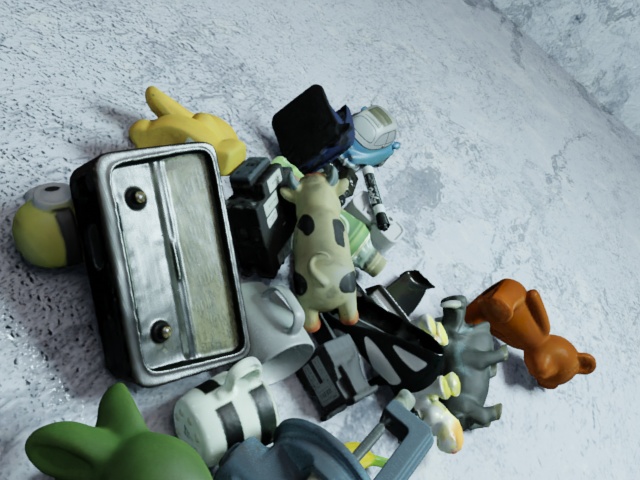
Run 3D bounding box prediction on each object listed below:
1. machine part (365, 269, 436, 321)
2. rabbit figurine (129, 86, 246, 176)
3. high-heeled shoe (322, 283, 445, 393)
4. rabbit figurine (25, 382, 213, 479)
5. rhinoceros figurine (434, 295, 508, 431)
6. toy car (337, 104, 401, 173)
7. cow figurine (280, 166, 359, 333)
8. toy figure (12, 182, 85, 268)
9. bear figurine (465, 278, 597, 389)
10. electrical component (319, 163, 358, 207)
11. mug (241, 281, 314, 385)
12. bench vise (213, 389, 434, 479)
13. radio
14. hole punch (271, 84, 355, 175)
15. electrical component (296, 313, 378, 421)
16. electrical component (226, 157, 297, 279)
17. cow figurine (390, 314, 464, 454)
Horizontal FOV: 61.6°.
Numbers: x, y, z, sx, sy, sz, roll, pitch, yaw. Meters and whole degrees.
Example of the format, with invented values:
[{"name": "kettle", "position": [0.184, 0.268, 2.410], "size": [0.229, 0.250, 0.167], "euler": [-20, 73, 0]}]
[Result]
[{"name": "machine part", "position": [0.117, 0.086, 0.800], "size": [0.084, 0.039, 0.139], "euler": [47, 42, 13]}, {"name": "rabbit figurine", "position": [-0.175, -0.124, 0.719], "size": [0.162, 0.121, 0.173], "euler": [30, 27, 0]}, {"name": "high-heeled shoe", "position": [0.055, 0.078, 0.673], "size": [0.086, 0.145, 0.249], "euler": [-9, 64, -40]}, {"name": "rabbit figurine", "position": [-0.136, 0.188, 0.411], "size": [0.159, 0.170, 0.121], "euler": [52, 41, 10]}, {"name": "rhinoceros figurine", "position": [0.198, 0.170, 0.750], "size": [0.112, 0.073, 0.190], "euler": [5, 62, 7]}, {"name": "toy car", "position": [0.082, -0.191, 0.962], "size": [0.109, 0.103, 0.161], "euler": [50, 39, 11]}, {"name": "cow figurine", "position": [-0.001, -0.002, 0.652], "size": [0.086, 0.127, 0.195], "euler": [-5, 43, 0]}, {"name": "toy figure", "position": [-0.230, -0.016, 0.583], "size": [0.180, 0.082, 0.089], "euler": [2, 74, -44]}, {"name": "bear figurine", "position": [0.318, 0.161, 0.836], "size": [0.132, 0.120, 0.196], "euler": [-29, 81, -44]}, {"name": "electrical component", "position": [0.015, -0.086, 0.848], "size": [0.045, 0.078, 0.102], "euler": [52, 41, -26]}, {"name": "mug", "position": [-0.063, 0.093, 0.607], "size": [0.081, 0.109, 0.107], "euler": [-10, 50, -39]}, {"name": "bench vise", "position": [0.036, 0.228, 0.476], "size": [0.224, 0.128, 0.240], "euler": [29, 42, 27]}, {"name": "radio", "position": [-0.158, 0.022, 0.539], "size": [0.131, 0.073, 0.229], "euler": [-12, 92, -41]}, {"name": "hole punch", "position": [-0.002, -0.165, 0.860], "size": [0.092, 0.142, 0.116], "euler": [20, 47, -55]}, {"name": "electrical component", "position": [0.009, 0.143, 0.637], "size": [0.048, 0.075, 0.119], "euler": [-13, 68, -45]}, {"name": "electrical component", "position": [-0.073, -0.035, 0.687], "size": [0.058, 0.134, 0.115], "euler": [2, 33, 20]}, {"name": "cow figurine", "position": [0.124, 0.187, 0.685], "size": [0.068, 0.098, 0.167], "euler": [29, 47, -53]}]
